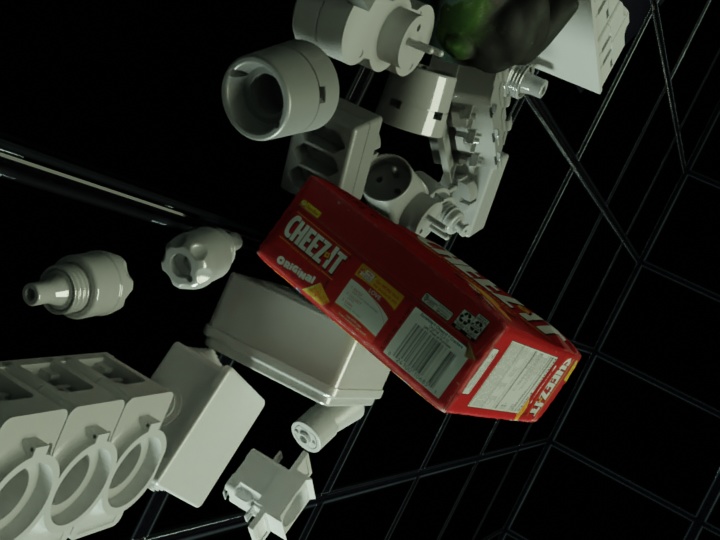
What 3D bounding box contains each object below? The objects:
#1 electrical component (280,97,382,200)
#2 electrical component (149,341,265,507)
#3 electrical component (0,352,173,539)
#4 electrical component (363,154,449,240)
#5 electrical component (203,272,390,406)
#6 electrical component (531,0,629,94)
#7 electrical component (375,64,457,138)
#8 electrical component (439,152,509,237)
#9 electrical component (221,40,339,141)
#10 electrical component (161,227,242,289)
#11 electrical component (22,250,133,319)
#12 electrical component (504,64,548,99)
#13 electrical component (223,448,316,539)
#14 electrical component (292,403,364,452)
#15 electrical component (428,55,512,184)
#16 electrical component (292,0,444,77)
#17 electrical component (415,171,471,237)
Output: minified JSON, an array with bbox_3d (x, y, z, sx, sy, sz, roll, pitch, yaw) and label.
[{"bbox_3d":[-0.011,-0.087,0.754,0.077,0.047,0.065,-34,146,-53],"label":"electrical component"},{"bbox_3d":[-0.117,0.105,0.731,0.099,0.048,0.099,-58,160,-14],"label":"electrical component"},{"bbox_3d":[-0.171,0.100,0.571,0.089,0.062,0.150,-66,160,8],"label":"electrical component"},{"bbox_3d":[0.041,-0.050,0.884,0.044,0.079,0.077,-51,158,-12],"label":"electrical component"},{"bbox_3d":[-0.039,0.050,0.771,0.056,0.109,0.109,-66,160,1],"label":"electrical component"},{"bbox_3d":[0.170,-0.234,0.930,0.060,0.105,0.186,-61,160,-6],"label":"electrical component"},{"bbox_3d":[0.044,-0.132,0.824,0.055,0.055,0.047,-16,127,-64],"label":"electrical component"},{"bbox_3d":[0.097,-0.076,1.038,0.076,0.047,0.083,-31,143,-55],"label":"electrical component"},{"bbox_3d":[-0.048,-0.104,0.631,0.047,0.055,0.055,-29,141,-52],"label":"electrical component"},{"bbox_3d":[-0.093,-0.011,0.665,0.061,0.035,0.035,-32,144,-59],"label":"electrical component"},{"bbox_3d":[-0.148,0.009,0.554,0.061,0.035,0.035,-13,127,-62],"label":"electrical component"},{"bbox_3d":[0.143,-0.179,0.998,0.043,0.062,0.043,-51,157,-31],"label":"electrical component"},{"bbox_3d":[-0.078,0.189,0.916,0.081,0.064,0.042,-52,157,-28],"label":"electrical component"},{"bbox_3d":[-0.032,0.139,1.002,0.065,0.044,0.044,-39,150,-39],"label":"electrical component"},{"bbox_3d":[0.092,-0.134,0.914,0.121,0.063,0.078,67,37,-65],"label":"electrical component"},{"bbox_3d":[0.019,-0.154,0.703,0.138,0.074,0.052,-12,126,-65],"label":"electrical component"},{"bbox_3d":[0.065,-0.055,0.949,0.040,0.078,0.040,-35,147,-26],"label":"electrical component"}]
